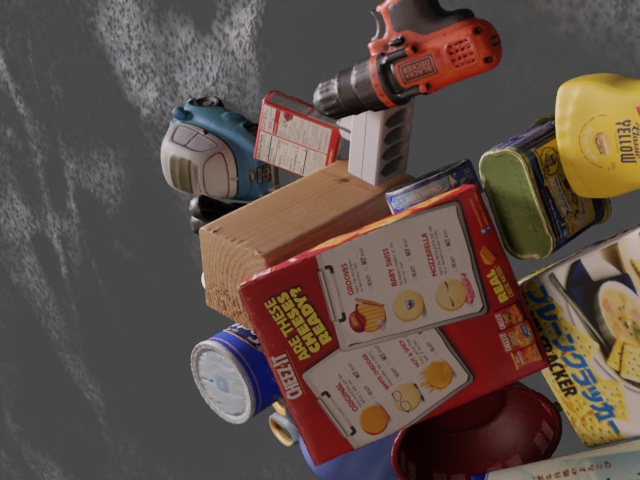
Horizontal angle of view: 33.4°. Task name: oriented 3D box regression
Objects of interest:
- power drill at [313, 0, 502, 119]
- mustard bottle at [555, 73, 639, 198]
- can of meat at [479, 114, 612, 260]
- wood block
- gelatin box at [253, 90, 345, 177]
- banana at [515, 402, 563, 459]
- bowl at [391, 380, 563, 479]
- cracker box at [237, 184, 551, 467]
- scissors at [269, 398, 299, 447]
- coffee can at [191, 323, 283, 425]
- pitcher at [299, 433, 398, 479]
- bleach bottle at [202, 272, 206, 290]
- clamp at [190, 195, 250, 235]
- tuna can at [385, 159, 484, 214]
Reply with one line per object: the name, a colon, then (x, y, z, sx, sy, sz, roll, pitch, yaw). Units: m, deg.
power drill: (0.049, -0.208, 0.926, 0.185, 0.057, 0.187, -15, 102, 31)
mustard bottle: (0.268, -0.079, 0.784, 0.192, 0.058, 0.096, 3, 109, 47)
can of meat: (0.185, -0.043, 0.881, 0.058, 0.083, 0.102, -8, 106, 51)
wood block: (-0.007, 0.001, 1.026, 0.091, 0.205, 0.090, 25, 130, 38)
gelatin box: (-0.020, -0.106, 1.099, 0.089, 0.030, 0.073, 22, 131, 12)
banana: (0.230, 0.252, 1.050, 0.070, 0.037, 0.198, -6, 107, 52)
bowl: (0.141, 0.173, 1.000, 0.055, 0.162, 0.162, -103, 17, -50)
cracker box: (0.060, 0.068, 0.895, 0.072, 0.213, 0.164, -99, -14, -86)
scissors: (-0.021, 0.222, 1.300, 0.202, 0.016, 0.096, -7, 100, 64)
coffee can: (-0.062, 0.134, 1.226, 0.103, 0.140, 0.103, 27, 131, 36)
pitcher: (0.069, 0.140, 1.099, 0.149, 0.145, 0.243, 21, 132, -4)
bleach bottle: (-0.058, 0.042, 1.216, 0.251, 0.102, 0.068, -6, 85, 59)
clamp: (-0.096, -0.024, 1.182, 0.210, 0.164, 0.036, -10, 77, 60)
tuna can: (0.104, -0.043, 0.972, 0.086, 0.085, 0.034, -18, 96, 52)
